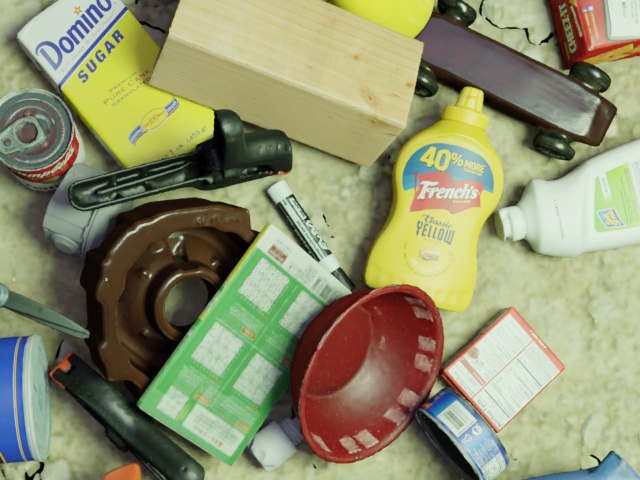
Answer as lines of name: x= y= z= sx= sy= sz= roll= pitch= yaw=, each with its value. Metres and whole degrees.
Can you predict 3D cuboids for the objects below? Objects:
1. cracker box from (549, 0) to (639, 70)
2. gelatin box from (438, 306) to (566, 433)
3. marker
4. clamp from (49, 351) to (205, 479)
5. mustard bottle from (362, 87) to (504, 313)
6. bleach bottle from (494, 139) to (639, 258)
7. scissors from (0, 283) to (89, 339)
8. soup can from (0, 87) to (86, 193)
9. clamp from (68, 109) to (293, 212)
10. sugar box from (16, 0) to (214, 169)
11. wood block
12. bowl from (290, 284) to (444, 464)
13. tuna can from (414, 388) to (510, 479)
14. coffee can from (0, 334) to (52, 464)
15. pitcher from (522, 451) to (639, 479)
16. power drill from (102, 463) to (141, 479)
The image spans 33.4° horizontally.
cracker box: x=0.316 y=-0.261 z=0.991 sx=0.213 sy=0.072 sz=0.164 roll=-12 pitch=84 yaw=-9
gelatin box: x=0.159 y=0.114 z=0.942 sx=0.089 sy=0.030 sz=0.073 roll=-41 pitch=89 yaw=-10
marker: x=-0.006 y=0.001 z=0.945 sx=0.020 sy=0.020 sz=0.121 roll=-33 pitch=86 yaw=-10
clamp: x=-0.151 y=0.161 z=0.880 sx=0.172 sy=0.120 sz=0.039 roll=39 pitch=65 yaw=22
mustard bottle: x=0.107 y=-0.039 z=0.929 sx=0.096 sy=0.058 sz=0.191 roll=16 pitch=90 yaw=1
bleach bottle: x=0.279 y=-0.047 z=0.962 sx=0.250 sy=0.068 sz=0.102 roll=-12 pitch=83 yaw=-5
scissors: x=-0.278 y=0.057 z=0.871 sx=0.202 sy=0.016 sz=0.096 roll=37 pitch=93 yaw=26
soup can: x=-0.234 y=-0.081 z=0.890 sx=0.068 sy=0.102 sz=0.068 roll=1 pitch=82 yaw=-6
clamp: x=-0.093 y=-0.061 z=0.873 sx=0.165 sy=0.209 sz=0.036 roll=-20 pitch=85 yaw=22
sugar box: x=-0.174 y=-0.136 z=0.933 sx=0.093 sy=0.048 sz=0.176 roll=-40 pitch=89 yaw=-11
wood block: x=-0.028 y=-0.150 z=0.904 sx=0.206 sy=0.091 sz=0.090 roll=20 pitch=65 yaw=-12
bowl: x=0.029 y=0.103 z=0.892 sx=0.161 sy=0.055 sz=0.162 roll=-20 pitch=122 yaw=-36
tuna can: x=0.120 y=0.167 z=0.901 sx=0.033 sy=0.086 sz=0.086 roll=-38 pitch=87 yaw=-12
coffee can: x=-0.293 y=0.132 z=0.854 sx=0.140 sy=0.103 sz=0.103 roll=-4 pitch=82 yaw=-6
pitcher: x=0.144 y=0.265 z=0.846 sx=0.242 sy=0.145 sz=0.149 roll=-2 pitch=61 yaw=-19
power drill: x=-0.235 y=0.210 z=0.828 sx=0.187 sy=0.185 sz=0.057 roll=4 pitch=42 yaw=-9
